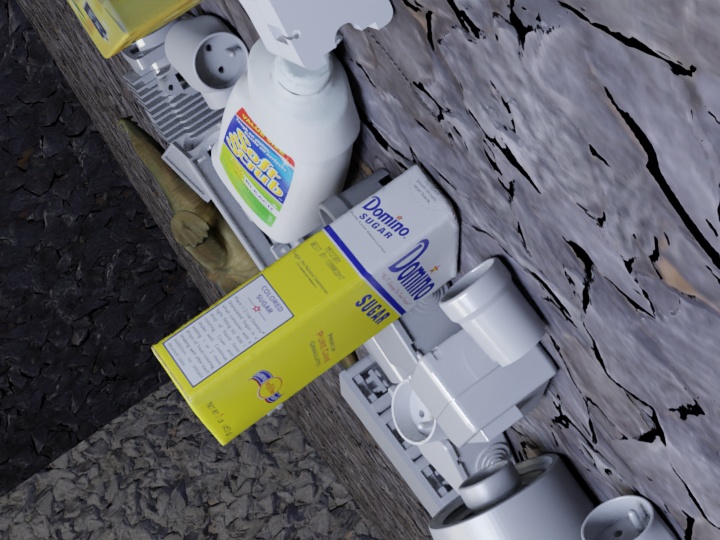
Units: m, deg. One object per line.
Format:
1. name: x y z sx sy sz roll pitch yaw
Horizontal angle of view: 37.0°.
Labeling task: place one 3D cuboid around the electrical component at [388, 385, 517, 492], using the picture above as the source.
1. electrical component: 0.076 0.128 0.846 0.100 0.048 0.099 42 164 50

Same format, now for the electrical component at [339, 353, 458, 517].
1. electrical component: 0.051 0.144 0.974 0.150 0.062 0.089 52 169 15

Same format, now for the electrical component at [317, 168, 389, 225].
1. electrical component: 0.003 -0.036 0.665 0.040 0.046 0.040 52 169 14

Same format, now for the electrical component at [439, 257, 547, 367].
1. electrical component: 0.071 0.023 0.569 0.046 0.040 0.040 50 170 -6

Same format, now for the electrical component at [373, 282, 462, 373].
1. electrical component: 0.028 0.018 0.719 0.099 0.048 0.100 57 170 -8

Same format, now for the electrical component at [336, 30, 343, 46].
1. electrical component: -0.032 -0.137 0.540 0.061 0.035 0.035 51 169 6

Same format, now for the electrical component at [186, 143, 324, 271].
1. electrical component: -0.070 -0.060 0.867 0.121 0.079 0.063 56 148 -6

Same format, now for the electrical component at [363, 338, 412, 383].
1. electrical component: 0.018 0.044 0.859 0.077 0.043 0.079 57 170 -12

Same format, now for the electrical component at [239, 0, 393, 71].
1. electrical component: -0.033 -0.143 0.483 0.089 0.050 0.056 61 168 -30

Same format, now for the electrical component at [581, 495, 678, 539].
1. electrical component: 0.167 0.174 0.594 0.077 0.044 0.079 59 168 -20

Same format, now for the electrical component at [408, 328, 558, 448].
1. electrical component: 0.072 0.067 0.637 0.061 0.062 0.096 53 169 12

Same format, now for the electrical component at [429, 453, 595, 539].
1. electrical component: 0.097 0.161 0.710 0.060 0.108 0.108 61 170 2

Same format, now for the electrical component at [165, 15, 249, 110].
1. electrical component: -0.109 -0.149 0.820 0.077 0.043 0.079 38 161 58

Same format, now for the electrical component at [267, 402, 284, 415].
1. electrical component: -0.112 0.089 1.083 0.113 0.057 0.078 41 174 -2

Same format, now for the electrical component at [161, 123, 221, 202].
1. electrical component: -0.126 -0.107 0.969 0.063 0.078 0.121 36 -177 -36

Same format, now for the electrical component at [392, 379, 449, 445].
1. electrical component: 0.066 0.090 0.725 0.043 0.081 0.043 5 97 50
